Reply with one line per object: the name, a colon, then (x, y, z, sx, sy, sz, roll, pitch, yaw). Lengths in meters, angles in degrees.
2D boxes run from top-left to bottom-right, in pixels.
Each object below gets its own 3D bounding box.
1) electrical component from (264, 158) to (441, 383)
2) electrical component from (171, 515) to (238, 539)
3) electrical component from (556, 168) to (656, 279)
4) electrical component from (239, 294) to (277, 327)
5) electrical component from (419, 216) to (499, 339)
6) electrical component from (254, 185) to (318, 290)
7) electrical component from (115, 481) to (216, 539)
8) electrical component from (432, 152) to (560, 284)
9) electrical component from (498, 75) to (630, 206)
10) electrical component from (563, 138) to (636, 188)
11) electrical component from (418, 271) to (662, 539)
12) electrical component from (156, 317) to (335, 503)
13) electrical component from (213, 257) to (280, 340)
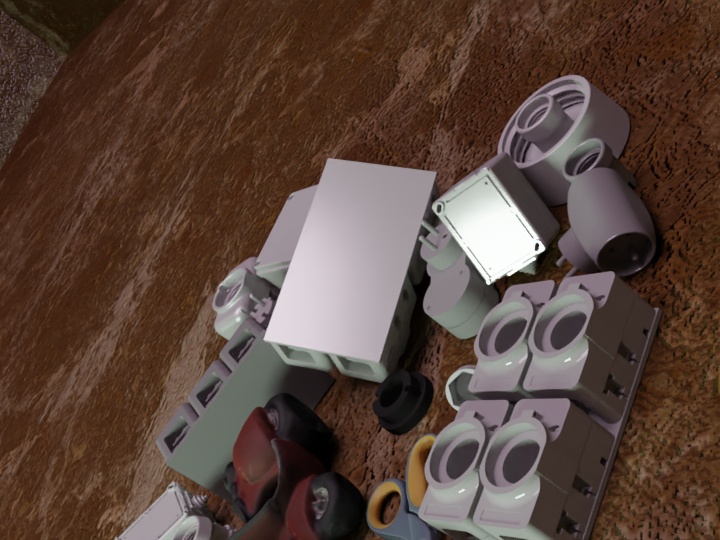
electrical component: (0.000, 0.000, 0.963, 0.105, 0.060, 0.186, 9, 66, 20)
electrical component: (-0.134, 0.247, 0.948, 0.048, 0.055, 0.066, -34, 32, 33)
electrical component: (0.175, -0.024, 0.802, 0.079, 0.043, 0.077, -51, 31, 31)
electrical component: (-0.088, 0.053, 1.088, 0.065, 0.077, 0.047, -57, 27, -8)
electrical component: (0.077, -0.014, 0.913, 0.052, 0.074, 0.138, -32, 33, 35)
electrical component: (-0.047, -0.035, 1.155, 0.109, 0.056, 0.108, -12, 47, 53)
electrical component: (-0.171, 0.250, 1.006, 0.096, 0.061, 0.062, -44, 26, -2)
electrical component: (0.117, -0.039, 0.875, 0.062, 0.096, 0.061, -35, 4, 32)
electrical component: (0.165, -0.115, 0.909, 0.108, 0.060, 0.108, -38, 30, 26)
electrical component: (0.188, -0.074, 0.840, 0.040, 0.046, 0.040, -38, 30, 27)
electrical component: (0.119, 0.095, 0.728, 0.105, 0.060, 0.186, -11, 48, 53)
electrical component: (-0.110, 0.132, 1.014, 0.150, 0.089, 0.062, -54, 26, -3)
electrical component: (-0.122, 0.036, 1.183, 0.054, 0.059, 0.095, -32, 33, 35)
